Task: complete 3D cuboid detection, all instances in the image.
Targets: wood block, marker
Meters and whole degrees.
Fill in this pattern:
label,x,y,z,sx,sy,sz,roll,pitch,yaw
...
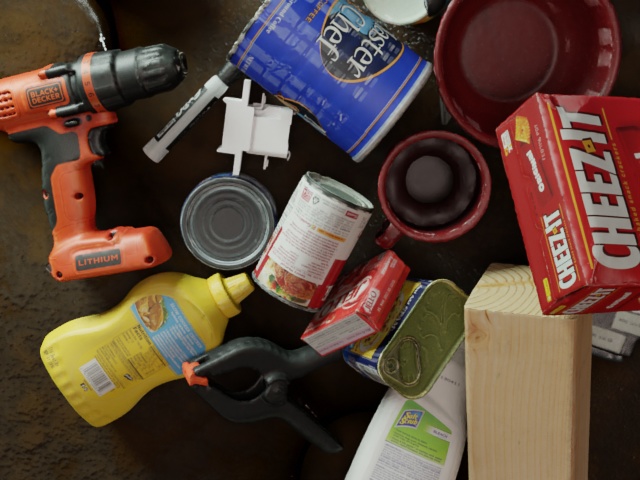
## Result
label,x,y,z,sx,sy,sz,roll,pitch,yaw
wood block,0.178,0.134,0.907,0.091,0.090,0.206,5,115,23
marker,-0.108,-0.116,0.936,0.020,0.020,0.121,44,98,-7

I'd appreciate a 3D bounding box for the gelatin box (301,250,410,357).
label,x,y,z,sx,sy,sz,roll,pitch,yaw
gelatin box,0.030,0.054,0.916,0.030,0.073,0.089,41,143,-13

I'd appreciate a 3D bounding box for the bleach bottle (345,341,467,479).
label,x,y,z,sx,sy,sz,roll,pitch,yaw
bleach bottle,0.089,0.194,0.967,0.102,0.068,0.251,23,97,-4

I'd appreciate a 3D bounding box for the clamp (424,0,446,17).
label,x,y,z,sx,sy,sz,roll,pitch,yaw
clamp,0.068,-0.268,0.846,0.165,0.036,0.209,30,68,20

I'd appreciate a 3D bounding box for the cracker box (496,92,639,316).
label,x,y,z,sx,sy,sz,roll,pitch,yaw
cracker box,0.263,-0.030,0.847,0.213,0.072,0.164,0,66,-23

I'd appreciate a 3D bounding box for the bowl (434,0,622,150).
label,x,y,z,sx,sy,sz,roll,pitch,yaw
bowl,0.167,-0.157,0.899,0.162,0.055,0.162,-2,105,-9

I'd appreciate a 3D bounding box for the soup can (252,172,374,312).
label,x,y,z,sx,sy,sz,roll,pitch,yaw
soup can,-0.006,0.001,0.912,0.068,0.068,0.102,27,103,-4

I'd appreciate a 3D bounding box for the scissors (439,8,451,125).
label,x,y,z,sx,sy,sz,roll,pitch,yaw
scissors,0.131,-0.207,0.918,0.096,0.016,0.202,-13,100,3

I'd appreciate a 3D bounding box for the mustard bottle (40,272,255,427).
label,x,y,z,sx,sy,sz,roll,pitch,yaw
mustard bottle,-0.144,0.083,0.951,0.191,0.058,0.096,-30,106,6

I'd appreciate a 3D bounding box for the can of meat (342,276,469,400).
label,x,y,z,sx,sy,sz,roll,pitch,yaw
can of meat,0.073,0.080,0.922,0.057,0.084,0.102,40,78,-22

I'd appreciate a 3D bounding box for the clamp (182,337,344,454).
label,x,y,z,sx,sy,sz,roll,pitch,yaw
clamp,-0.039,0.138,0.953,0.171,0.039,0.120,1,98,-18

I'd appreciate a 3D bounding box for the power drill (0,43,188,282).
label,x,y,z,sx,sy,sz,roll,pitch,yaw
power drill,-0.185,-0.066,0.917,0.185,0.057,0.187,-10,98,16

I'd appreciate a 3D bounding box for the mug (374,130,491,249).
label,x,y,z,sx,sy,sz,roll,pitch,yaw
mug,0.087,-0.041,0.915,0.093,0.081,0.117,35,98,-6

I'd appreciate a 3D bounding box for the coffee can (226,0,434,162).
label,x,y,z,sx,sy,sz,roll,pitch,yaw
coffee can,0.008,-0.147,0.886,0.140,0.103,0.103,37,98,-5

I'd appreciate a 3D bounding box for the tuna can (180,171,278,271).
label,x,y,z,sx,sy,sz,roll,pitch,yaw
tuna can,-0.080,-0.017,0.945,0.086,0.034,0.086,0,100,1
